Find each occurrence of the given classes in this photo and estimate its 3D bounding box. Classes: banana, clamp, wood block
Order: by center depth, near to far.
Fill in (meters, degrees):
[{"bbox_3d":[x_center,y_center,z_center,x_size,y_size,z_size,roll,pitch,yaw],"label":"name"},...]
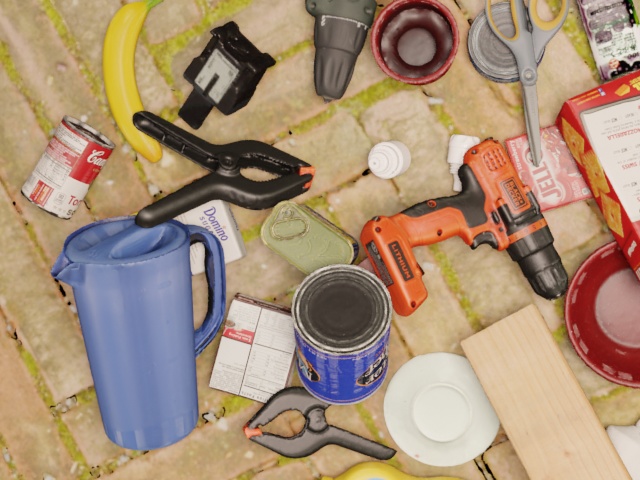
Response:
[{"bbox_3d":[0.238,0.182,1.110,0.090,0.090,0.206,-29,68,9],"label":"wood block"},{"bbox_3d":[-0.111,-0.083,1.186,0.209,0.036,0.164,-3,52,-19],"label":"clamp"},{"bbox_3d":[0.003,0.207,1.188,0.171,0.039,0.120,-19,81,-7],"label":"clamp"},{"bbox_3d":[-0.217,-0.188,1.230,0.070,0.037,0.198,1,92,9],"label":"banana"}]

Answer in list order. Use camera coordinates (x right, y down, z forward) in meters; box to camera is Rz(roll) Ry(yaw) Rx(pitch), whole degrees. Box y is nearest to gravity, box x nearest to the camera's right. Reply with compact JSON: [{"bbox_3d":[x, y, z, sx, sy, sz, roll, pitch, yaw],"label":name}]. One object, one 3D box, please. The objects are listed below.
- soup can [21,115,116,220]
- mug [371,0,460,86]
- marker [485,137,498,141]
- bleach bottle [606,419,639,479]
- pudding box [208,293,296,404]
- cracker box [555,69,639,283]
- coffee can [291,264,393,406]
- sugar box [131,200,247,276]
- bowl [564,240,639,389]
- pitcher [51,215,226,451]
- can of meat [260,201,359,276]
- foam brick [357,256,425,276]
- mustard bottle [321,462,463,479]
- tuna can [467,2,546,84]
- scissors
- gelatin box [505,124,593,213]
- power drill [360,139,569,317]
[{"bbox_3d":[-0.291,-0.083,1.230,0.068,0.068,0.102,34,97,7],"label":"soup can"},{"bbox_3d":[0.105,-0.223,1.153,0.093,0.081,0.117,1,92,9],"label":"mug"},{"bbox_3d":[0.204,-0.055,1.174,0.020,0.020,0.121,-18,89,9],"label":"marker"},{"bbox_3d":[0.276,0.284,1.154,0.102,0.068,0.251,40,95,7],"label":"bleach bottle"},{"bbox_3d":[-0.070,0.126,1.216,0.090,0.039,0.113,16,97,5],"label":"pudding box"},{"bbox_3d":[0.363,-0.072,1.089,0.164,0.072,0.214,-23,76,-4],"label":"cracker box"},{"bbox_3d":[0.023,0.103,1.127,0.103,0.140,0.103,-1,60,1],"label":"coffee can"},{"bbox_3d":[-0.180,0.006,1.227,0.176,0.048,0.093,-19,91,6],"label":"sugar box"},{"bbox_3d":[0.341,0.075,1.138,0.162,0.055,0.162,0,92,9],"label":"bowl"},{"bbox_3d":[-0.187,0.100,1.167,0.149,0.145,0.243,3,115,14],"label":"pitcher"},{"bbox_3d":[-0.008,0.001,1.178,0.102,0.084,0.057,35,97,6],"label":"can of meat"},{"bbox_3d":[0.077,0.033,1.169,0.051,0.078,0.053,-36,86,10],"label":"foam brick"},{"bbox_3d":[0.072,0.299,1.189,0.192,0.058,0.096,10,100,8],"label":"mustard bottle"},{"bbox_3d":[0.203,-0.215,1.161,0.086,0.033,0.086,0,92,9],"label":"tuna can"},{"bbox_3d":[0.237,-0.188,1.130,0.096,0.016,0.202,-21,89,10],"label":"scissors"},{"bbox_3d":[0.249,-0.078,1.161,0.073,0.030,0.089,-17,89,10],"label":"gelatin box"},{"bbox_3d":[0.151,0.008,1.113,0.187,0.057,0.184,-25,83,-16],"label":"power drill"}]
